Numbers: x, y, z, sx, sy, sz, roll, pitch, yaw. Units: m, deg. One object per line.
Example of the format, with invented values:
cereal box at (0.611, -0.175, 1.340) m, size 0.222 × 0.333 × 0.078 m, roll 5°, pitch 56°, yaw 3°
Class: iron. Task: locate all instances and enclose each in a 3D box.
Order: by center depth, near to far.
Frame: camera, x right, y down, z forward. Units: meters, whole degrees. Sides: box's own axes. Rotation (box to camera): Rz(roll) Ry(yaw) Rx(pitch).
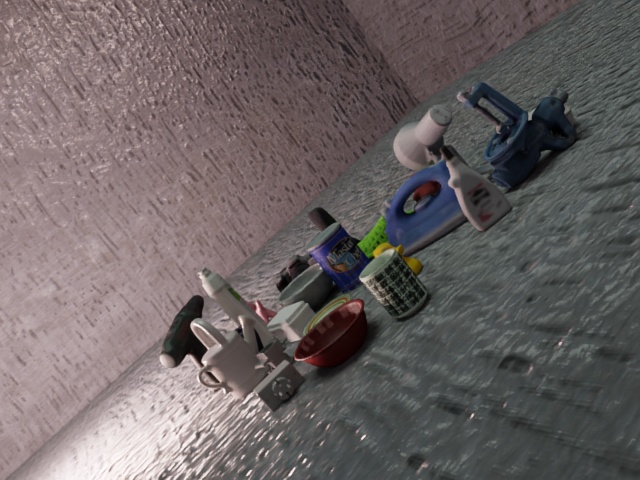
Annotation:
iron at (0.220, -0.075, 1.239) m, size 0.258 × 0.141 × 0.119 m, roll -37°, pitch 10°, yaw 20°

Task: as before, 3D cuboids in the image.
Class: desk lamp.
desk lamp at (0.295, -0.211, 1.360) m, size 0.118 × 0.213 × 0.203 m, roll -44°, pitch 10°, yaw -24°

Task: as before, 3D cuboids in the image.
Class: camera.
camera at (-0.066, 0.106, 1.640) m, size 0.143 × 0.101 × 0.137 m, roll -39°, pitch 9°, yaw 4°

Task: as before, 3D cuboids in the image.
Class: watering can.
watering can at (-0.207, 0.241, 1.263) m, size 0.100 × 0.194 × 0.173 m, roll -32°, pitch 12°, yaw 39°

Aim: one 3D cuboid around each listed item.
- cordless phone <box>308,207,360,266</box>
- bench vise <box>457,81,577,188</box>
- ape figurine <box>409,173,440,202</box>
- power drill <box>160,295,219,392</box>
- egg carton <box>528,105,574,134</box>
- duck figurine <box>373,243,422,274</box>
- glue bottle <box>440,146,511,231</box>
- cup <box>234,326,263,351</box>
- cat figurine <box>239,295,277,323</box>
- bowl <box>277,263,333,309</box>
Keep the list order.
cordless phone at (0.014, 0.005, 1.538) m, size 0.147 × 0.185 × 0.094 m, roll -35°, pitch 10°, yaw 25°
bench vise at (0.383, -0.242, 1.143) m, size 0.208 × 0.220 × 0.121 m, roll -43°, pitch 10°, yaw -16°
ape figurine at (0.269, -0.137, 1.493) m, size 0.077 × 0.092 × 0.076 m, roll -37°, pitch 10°, yaw 17°
power drill at (-0.301, 0.270, 1.455) m, size 0.075 × 0.208 × 0.230 m, roll -35°, pitch 11°, yaw 28°
egg carton at (0.473, -0.241, 1.247) m, size 0.150 × 0.069 × 0.107 m, roll -37°, pitch 10°, yaw 19°
duck figurine at (0.141, 0.047, 1.150) m, size 0.104 × 0.086 × 0.078 m, roll -32°, pitch 12°, yaw 39°
glue bottle at (0.274, -0.103, 1.058) m, size 0.078 × 0.173 × 0.037 m, roll -40°, pitch 10°, yaw 0°
cup at (-0.180, 0.262, 1.372) m, size 0.117 × 0.095 × 0.092 m, roll -29°, pitch 15°, yaw 50°
cat figurine at (-0.192, 0.205, 1.621) m, size 0.127 × 0.118 × 0.067 m, roll -30°, pitch 14°, yaw 47°
bowl at (-0.024, 0.130, 1.447) m, size 0.167 × 0.075 × 0.167 m, roll -39°, pitch 9°, yaw 8°
